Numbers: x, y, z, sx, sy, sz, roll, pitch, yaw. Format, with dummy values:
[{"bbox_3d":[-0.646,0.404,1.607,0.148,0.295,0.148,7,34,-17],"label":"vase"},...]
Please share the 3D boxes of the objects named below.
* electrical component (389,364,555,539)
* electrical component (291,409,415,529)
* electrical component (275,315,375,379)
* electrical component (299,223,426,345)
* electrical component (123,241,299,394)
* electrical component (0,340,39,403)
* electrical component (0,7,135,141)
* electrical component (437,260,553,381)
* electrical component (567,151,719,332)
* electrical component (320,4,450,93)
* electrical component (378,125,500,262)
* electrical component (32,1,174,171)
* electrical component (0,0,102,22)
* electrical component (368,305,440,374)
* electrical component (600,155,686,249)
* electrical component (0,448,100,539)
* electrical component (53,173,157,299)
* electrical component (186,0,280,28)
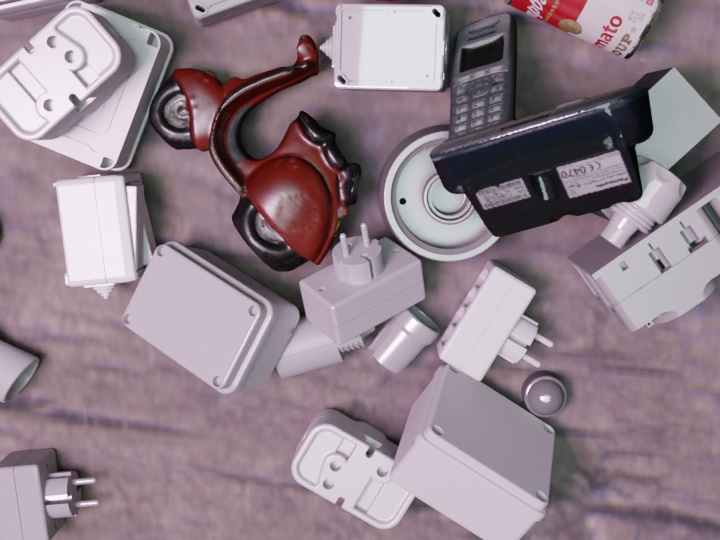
[{"bbox_3d":[0.088,0.140,0.819,0.109,0.108,0.056,33,117,-3],"label":"electrical component"},{"bbox_3d":[-0.003,0.155,0.852,0.095,0.059,0.053,30,97,-2],"label":"electrical component"},{"bbox_3d":[-0.028,0.054,0.847,0.081,0.043,0.043,-16,97,4],"label":"electrical component"},{"bbox_3d":[0.000,0.000,0.808,0.083,0.047,0.075,-28,129,-24],"label":"electrical component"},{"bbox_3d":[-0.114,0.036,0.819,0.113,0.057,0.078,31,98,24],"label":"electrical component"},{"bbox_3d":[-0.296,0.070,0.858,0.065,0.044,0.044,36,97,2],"label":"electrical component"},{"bbox_3d":[-0.209,-0.137,0.760,0.095,0.059,0.053,-40,95,5],"label":"electrical component"},{"bbox_3d":[0.114,0.048,0.841,0.076,0.047,0.083,31,97,-3],"label":"electrical component"},{"bbox_3d":[0.256,-0.033,0.797,0.186,0.105,0.060,-35,95,6],"label":"electrical component"},{"bbox_3d":[0.019,-0.166,0.812,0.096,0.061,0.061,3,98,9],"label":"electrical component"},{"bbox_3d":[0.067,-0.057,0.822,0.108,0.060,0.108,0,97,1],"label":"electrical component"},{"bbox_3d":[-0.198,-0.139,0.820,0.078,0.057,0.113,22,97,-2],"label":"electrical component"},{"bbox_3d":[-0.238,-0.229,0.807,0.096,0.061,0.061,-11,97,3],"label":"electrical component"},{"bbox_3d":[0.034,0.054,0.848,0.040,0.040,0.046,39,101,-3],"label":"electrical component"},{"bbox_3d":[0.192,-0.044,0.744,0.043,0.043,0.062,35,97,-3],"label":"electrical component"},{"bbox_3d":[-0.249,0.182,0.868,0.077,0.047,0.065,-5,97,2],"label":"electrical component"},{"bbox_3d":[-0.193,-0.026,0.832,0.061,0.061,0.096,-5,97,2],"label":"electrical component"},{"bbox_3d":[-0.089,-0.228,0.807,0.096,0.061,0.061,-21,96,-4],"label":"electrical component"}]
